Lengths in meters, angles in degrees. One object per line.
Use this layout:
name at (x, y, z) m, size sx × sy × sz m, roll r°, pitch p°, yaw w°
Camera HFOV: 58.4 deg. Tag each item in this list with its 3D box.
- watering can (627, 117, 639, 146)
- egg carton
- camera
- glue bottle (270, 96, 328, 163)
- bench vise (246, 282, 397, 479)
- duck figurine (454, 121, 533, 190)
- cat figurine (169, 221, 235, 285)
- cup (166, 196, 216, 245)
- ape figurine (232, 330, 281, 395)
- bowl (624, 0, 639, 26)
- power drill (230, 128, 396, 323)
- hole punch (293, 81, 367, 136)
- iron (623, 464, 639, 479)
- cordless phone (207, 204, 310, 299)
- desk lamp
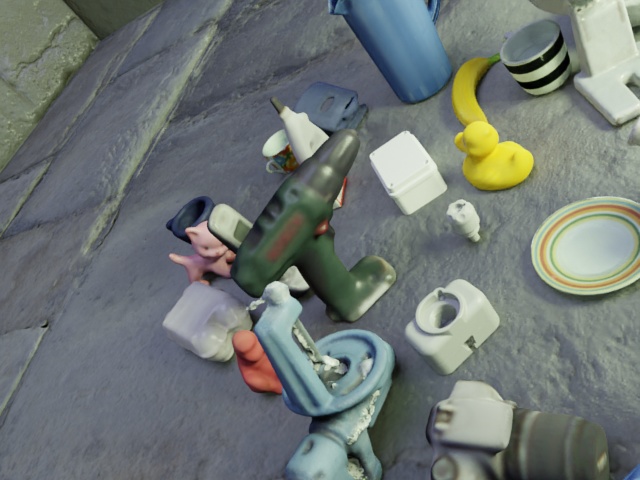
watering can at (0.367, -0.083, 0.506) m, size 0.172 × 0.195 × 0.101 m, roll -7°, pitch 48°, yaw 37°
egg carton at (-0.174, 0.125, 0.883) m, size 0.149 × 0.070 × 0.107 m, roll 11°, pitch 60°, yaw 47°
camera at (0.163, 0.192, 0.486) m, size 0.136 × 0.101 × 0.143 m, roll -7°, pitch 48°, yaw 38°
glue bottle at (-0.032, -0.180, 0.981) m, size 0.037 × 0.174 × 0.078 m, roll -4°, pitch 50°, yaw 40°
bench vise at (0.004, 0.153, 0.567) m, size 0.121 × 0.220 × 0.207 m, roll -22°, pitch 40°, yaw 24°
duck figurine at (0.225, -0.119, 0.762) m, size 0.104 × 0.086 × 0.077 m, roll 19°, pitch 67°, yaw 50°
cat figurine at (-0.196, 0.016, 0.974) m, size 0.127 × 0.118 × 0.067 m, roll -27°, pitch 39°, yaw 18°
cup at (-0.216, -0.015, 1.043) m, size 0.117 × 0.095 × 0.092 m, roll -13°, pitch 45°, yaw 33°
ape figurine at (-0.082, 0.153, 0.753) m, size 0.078 × 0.092 × 0.075 m, roll -50°, pitch 37°, yaw -12°
bowl at (0.455, -0.355, 0.807) m, size 0.167 × 0.075 × 0.167 m, roll -24°, pitch 40°, yaw 22°
power drill at (0.007, 0.003, 0.729) m, size 0.230 × 0.209 × 0.075 m, roll -45°, pitch 37°, yaw -5°
hole punch at (0.018, -0.241, 1.069) m, size 0.100 × 0.091 × 0.109 m, roll 5°, pitch 56°, yaw 45°
iron at (0.268, 0.162, 0.387) m, size 0.258 × 0.142 × 0.118 m, roll -36°, pitch 37°, yaw 7°
cordless phone at (-0.081, -0.010, 0.841) m, size 0.094 × 0.186 × 0.147 m, roll -18°, pitch 42°, yaw 28°
desk lamp at (0.350, -0.290, 0.717) m, size 0.118 × 0.214 × 0.203 m, roll -29°, pitch 38°, yaw 16°
